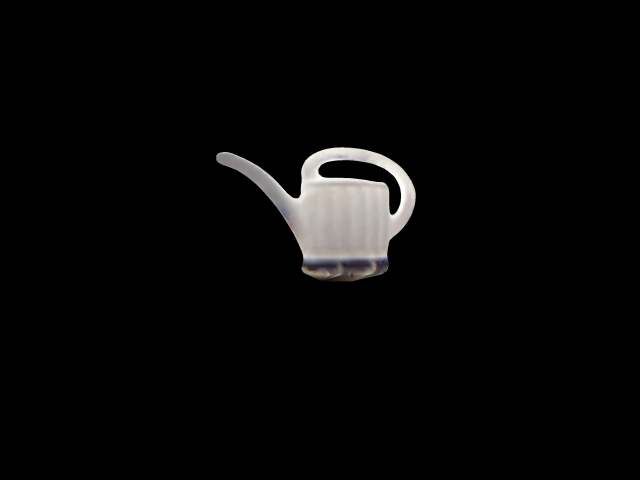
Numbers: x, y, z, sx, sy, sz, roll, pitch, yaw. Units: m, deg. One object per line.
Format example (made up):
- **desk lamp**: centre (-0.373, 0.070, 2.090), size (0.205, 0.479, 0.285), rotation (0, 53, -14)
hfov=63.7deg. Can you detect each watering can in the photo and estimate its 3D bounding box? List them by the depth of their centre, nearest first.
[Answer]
- **watering can**: centre (0.003, -0.043, 0.850), size (0.348, 0.225, 0.104), rotation (0, -2, -19)
